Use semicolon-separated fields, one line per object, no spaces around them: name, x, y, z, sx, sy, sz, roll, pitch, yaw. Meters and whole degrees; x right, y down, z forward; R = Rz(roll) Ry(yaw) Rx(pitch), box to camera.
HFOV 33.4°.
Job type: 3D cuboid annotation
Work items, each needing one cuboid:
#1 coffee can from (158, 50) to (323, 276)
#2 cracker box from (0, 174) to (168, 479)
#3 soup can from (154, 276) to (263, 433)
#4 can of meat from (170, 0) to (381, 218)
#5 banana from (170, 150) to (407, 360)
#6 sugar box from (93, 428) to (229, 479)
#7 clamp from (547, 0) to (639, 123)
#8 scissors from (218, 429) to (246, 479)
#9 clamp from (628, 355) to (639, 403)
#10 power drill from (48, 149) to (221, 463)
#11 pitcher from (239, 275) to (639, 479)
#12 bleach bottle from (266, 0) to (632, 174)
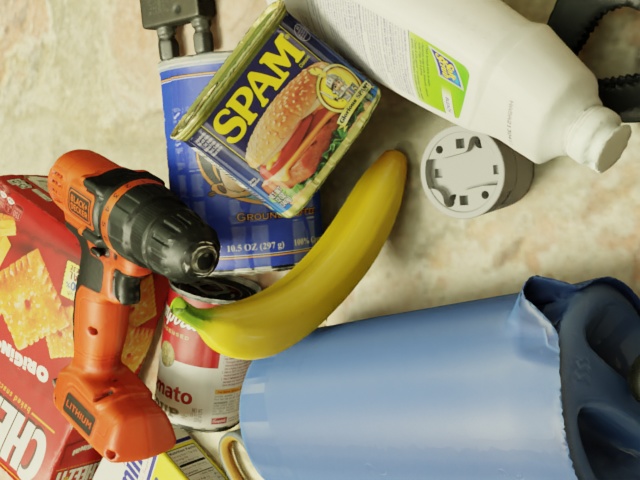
coffee can;-0.051;-0.051;0.713;0.103;0.102;0.140;-1;95;36
cracker box;-0.222;0.076;0.862;0.164;0.072;0.214;32;108;29
soup can;-0.082;0.080;0.774;0.069;0.068;0.102;19;108;33
can of meat;-0.025;-0.076;0.635;0.084;0.057;0.102;38;86;-15
banana;-0.005;0.018;0.656;0.037;0.197;0.069;24;137;36
sugar box;-0.100;0.218;0.819;0.176;0.048;0.093;40;117;24
clamp;0.198;-0.116;0.559;0.164;0.036;0.210;52;128;4
scissors;0.005;0.194;0.757;0.202;0.016;0.096;39;116;26
clamp;0.221;0.017;0.537;0.120;0.039;0.171;3;93;-6
power drill;-0.125;0.047;0.700;0.185;0.057;0.188;30;119;50
pitcher;0.076;0.108;0.636;0.243;0.144;0.149;-10;78;40
bleach bottle;0.067;-0.110;0.606;0.068;0.102;0.251;-42;58;-12
